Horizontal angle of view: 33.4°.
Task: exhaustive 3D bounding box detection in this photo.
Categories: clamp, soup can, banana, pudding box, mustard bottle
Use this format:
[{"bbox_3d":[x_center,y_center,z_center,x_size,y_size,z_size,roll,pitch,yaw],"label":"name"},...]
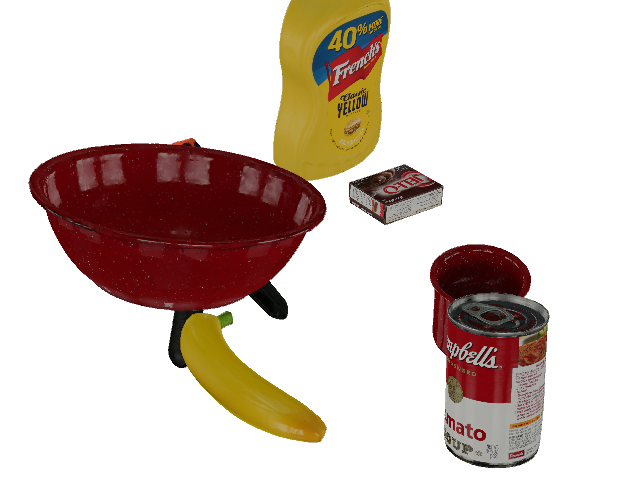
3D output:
[{"bbox_3d":[-0.101,0.005,1.037,0.036,0.210,0.164,-9,1,37],"label":"clamp"},{"bbox_3d":[0.119,0.095,0.733,0.068,0.102,0.068,-1,20,0],"label":"soup can"},{"bbox_3d":[-0.067,0.103,0.854,0.069,0.037,0.198,-10,30,-24],"label":"banana"},{"bbox_3d":[0.112,-0.069,1.587,0.113,0.039,0.090,-21,35,-29],"label":"pudding box"},{"bbox_3d":[0.011,-0.143,0.813,0.096,0.192,0.058,-27,48,-33],"label":"mustard bottle"}]

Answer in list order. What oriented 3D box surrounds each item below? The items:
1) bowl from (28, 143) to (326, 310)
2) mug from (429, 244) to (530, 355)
[{"bbox_3d":[-0.080,-0.005,0.593,0.162,0.055,0.162,7,21,-3],"label":"bowl"},{"bbox_3d":[0.146,0.056,1.020,0.093,0.081,0.117,-9,40,-9],"label":"mug"}]
